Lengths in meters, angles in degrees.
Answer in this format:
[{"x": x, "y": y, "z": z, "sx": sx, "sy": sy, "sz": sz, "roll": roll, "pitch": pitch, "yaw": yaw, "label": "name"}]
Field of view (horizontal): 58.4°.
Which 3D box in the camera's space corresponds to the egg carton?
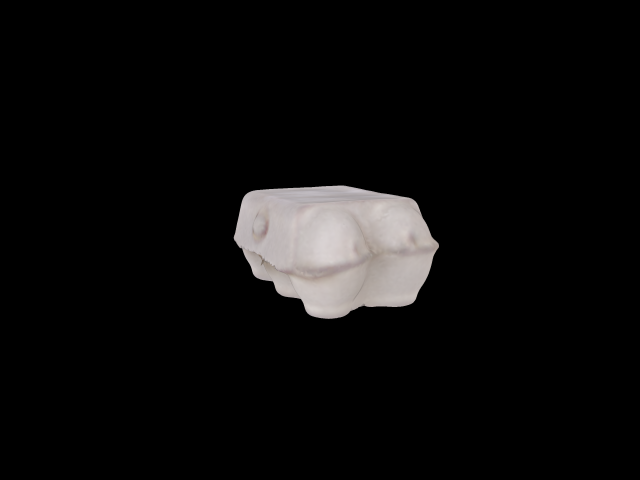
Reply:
[{"x": 0.004, "y": 0.001, "z": 0.400, "sx": 0.107, "sy": 0.069, "sz": 0.150, "roll": -6, "pitch": 13, "yaw": -27, "label": "egg carton"}]
